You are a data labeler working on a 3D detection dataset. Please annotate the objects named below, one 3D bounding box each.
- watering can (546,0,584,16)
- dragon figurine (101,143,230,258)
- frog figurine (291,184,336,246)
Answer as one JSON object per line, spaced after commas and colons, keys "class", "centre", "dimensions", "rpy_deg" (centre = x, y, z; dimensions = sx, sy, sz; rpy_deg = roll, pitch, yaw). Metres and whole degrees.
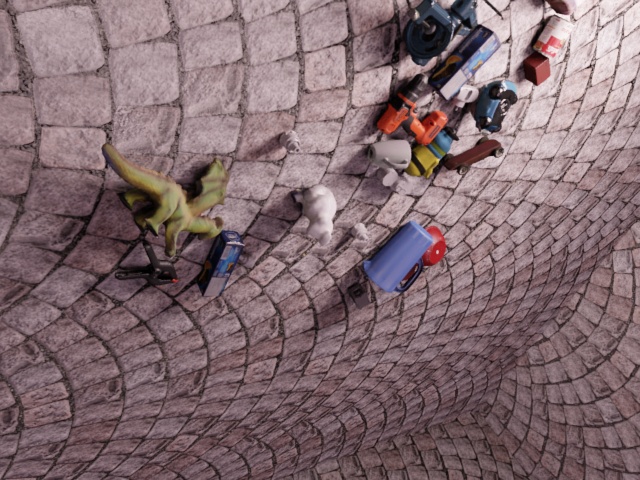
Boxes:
{"class": "watering can", "centre": [0.695, -0.686, 1.340], "dimensions": [0.345, 0.106, 0.221], "rpy_deg": [18, 118, -44]}
{"class": "dragon figurine", "centre": [-0.326, -0.115, 1.211], "dimensions": [0.246, 0.123, 0.400], "rpy_deg": [-39, 146, -24]}
{"class": "frog figurine", "centre": [0.004, -0.071, 1.415], "dimensions": [0.123, 0.162, 0.134], "rpy_deg": [-23, 139, -17]}
